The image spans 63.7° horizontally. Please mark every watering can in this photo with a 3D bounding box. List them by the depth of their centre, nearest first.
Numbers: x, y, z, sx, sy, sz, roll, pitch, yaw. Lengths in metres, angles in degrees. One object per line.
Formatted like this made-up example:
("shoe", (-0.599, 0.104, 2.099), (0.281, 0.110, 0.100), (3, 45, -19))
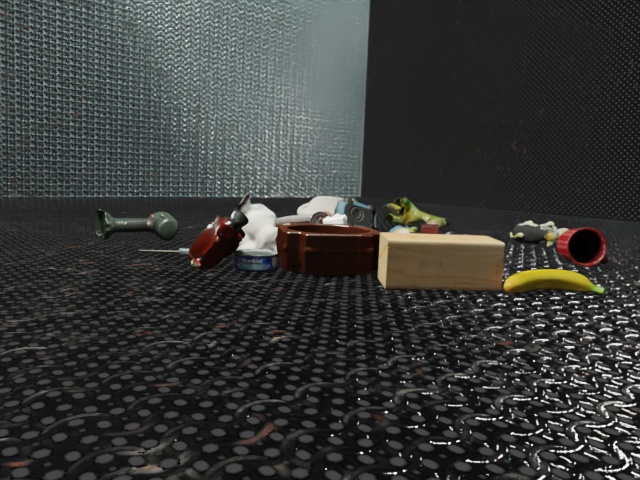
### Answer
("watering can", (0.006, -0.094, 1.863), (0.225, 0.102, 0.352), (8, 23, 33))

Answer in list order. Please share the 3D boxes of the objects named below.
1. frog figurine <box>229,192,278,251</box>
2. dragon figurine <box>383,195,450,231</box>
("frog figurine", (-0.135, -0.010, 1.176), (0.159, 0.120, 0.140), (34, 42, -3))
("dragon figurine", (0.389, -0.088, 2.030), (0.242, 0.121, 0.413), (19, 9, -3))
